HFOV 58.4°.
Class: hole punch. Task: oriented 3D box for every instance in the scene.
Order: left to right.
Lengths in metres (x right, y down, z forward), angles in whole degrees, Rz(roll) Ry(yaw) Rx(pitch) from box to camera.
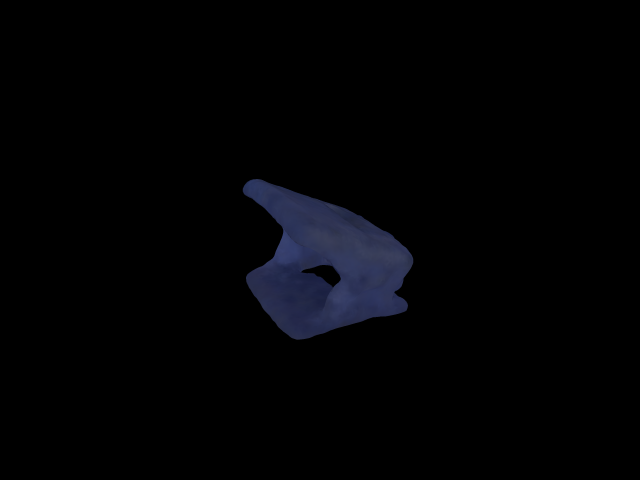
[{"bbox_3d":[0.004,0.001,0.400,0.101,0.091,0.108,-12,27,-24],"label":"hole punch"}]
